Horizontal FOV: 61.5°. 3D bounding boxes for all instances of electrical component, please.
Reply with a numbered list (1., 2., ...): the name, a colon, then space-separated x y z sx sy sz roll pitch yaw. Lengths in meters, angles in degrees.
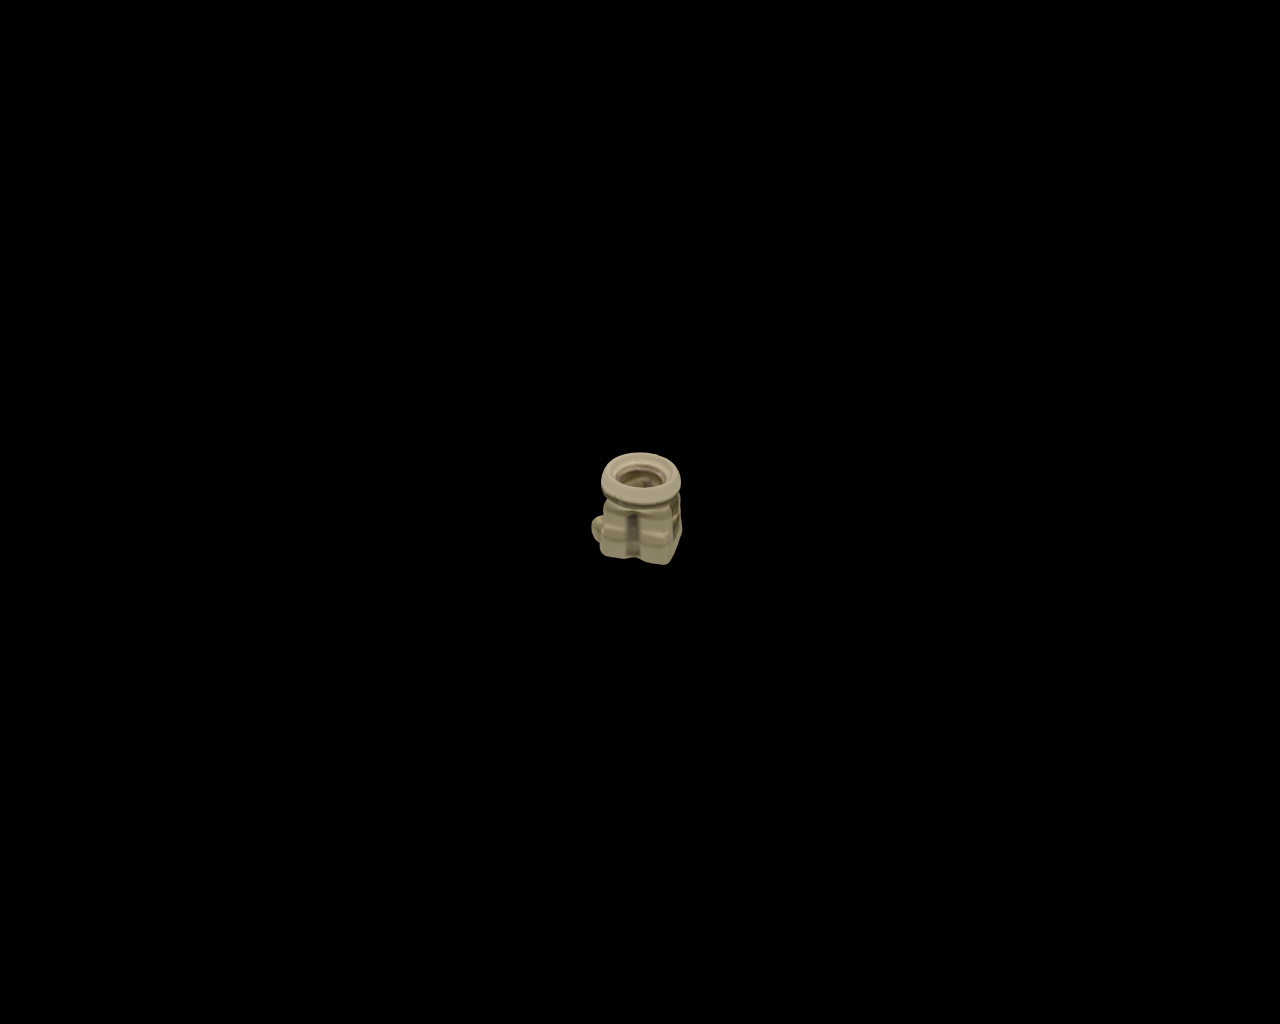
1. electrical component: 0.001 -0.003 0.650 0.066 0.055 0.048 8 36 11
